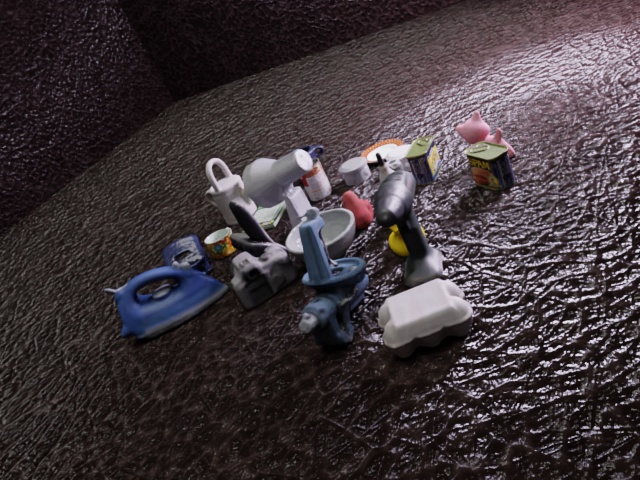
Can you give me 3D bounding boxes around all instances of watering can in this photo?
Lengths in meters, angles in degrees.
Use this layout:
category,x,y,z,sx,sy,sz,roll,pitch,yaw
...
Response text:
category,x,y,z,sx,sy,sz,roll,pitch,yaw
watering can,-0.260,-0.150,1.650,0.172,0.194,0.101,-22,28,9

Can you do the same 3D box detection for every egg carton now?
category,x,y,z,sx,sy,sz,roll,pitch,yaw
egg carton,0.169,0.126,0.931,0.150,0.069,0.107,-23,27,6

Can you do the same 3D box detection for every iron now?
category,x,y,z,sx,sy,sz,roll,pitch,yaw
iron,-0.356,0.118,1.319,0.258,0.142,0.118,-27,27,-1

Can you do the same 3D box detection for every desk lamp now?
category,x,y,z,sx,sy,sz,roll,pitch,yaw
desk lamp,-0.062,-0.114,1.394,0.202,0.214,0.118,-7,33,33

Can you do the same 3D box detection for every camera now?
category,x,y,z,sx,sy,sz,roll,pitch,yaw
camera,-0.144,0.063,1.278,0.143,0.101,0.136,-33,28,-14

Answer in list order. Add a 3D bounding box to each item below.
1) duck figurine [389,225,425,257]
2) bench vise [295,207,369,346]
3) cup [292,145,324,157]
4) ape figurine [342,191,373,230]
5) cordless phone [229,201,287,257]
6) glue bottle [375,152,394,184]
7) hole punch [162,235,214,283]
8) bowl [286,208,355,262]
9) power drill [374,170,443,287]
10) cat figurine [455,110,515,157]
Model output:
category,x,y,z,sx,sy,sz,roll,pitch,yaw
duck figurine,0.169,-0.027,1.181,0.077,0.086,0.104,-19,28,14
bench vise,0.016,0.064,1.007,0.121,0.220,0.207,-18,28,16
cup,-0.032,-0.224,1.692,0.117,0.095,0.091,-22,27,7
ape figurine,0.081,-0.075,1.335,0.078,0.092,0.076,-25,27,2
cordless phone,-0.172,-0.026,1.365,0.094,0.185,0.147,-40,30,-24
glue bottle,0.156,-0.116,1.254,0.037,0.173,0.078,-14,30,22
hole punch,-0.345,0.052,1.482,0.108,0.091,0.101,-28,27,-4
bowl,0.012,0.005,1.275,0.167,0.075,0.167,-20,28,11
power drill,0.159,-0.022,1.047,0.075,0.209,0.229,-16,29,19
cat figurine,0.383,-0.244,1.343,0.067,0.118,0.127,-35,28,-16
